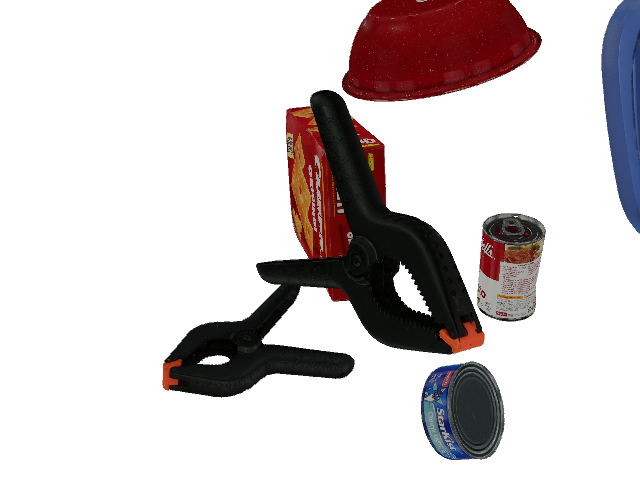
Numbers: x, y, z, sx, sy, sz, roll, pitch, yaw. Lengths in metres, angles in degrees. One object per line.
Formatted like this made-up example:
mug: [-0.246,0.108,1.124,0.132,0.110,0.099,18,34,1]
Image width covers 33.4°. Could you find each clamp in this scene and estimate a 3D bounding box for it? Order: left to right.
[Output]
clamp: [-0.066,0.092,0.977,0.171,0.039,0.120,-7,37,-20]
clamp: [0.036,0.001,0.746,0.036,0.165,0.210,-11,34,-40]

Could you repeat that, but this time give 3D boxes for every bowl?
bowl: [0.089,-0.165,0.842,0.162,0.055,0.162,-14,24,6]

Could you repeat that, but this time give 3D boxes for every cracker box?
cracker box: [0.015,-0.048,1.167,0.072,0.164,0.214,-7,20,-9]

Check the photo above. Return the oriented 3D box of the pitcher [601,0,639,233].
pitcher: [0.239,-0.050,0.604,0.149,0.243,0.145,-4,22,15]

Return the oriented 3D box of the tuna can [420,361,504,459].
tuna can: [0.127,0.152,0.952,0.034,0.086,0.085,-14,-9,40]

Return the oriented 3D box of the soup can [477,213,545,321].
soup can: [0.210,0.030,1.184,0.068,0.102,0.068,0,30,0]
